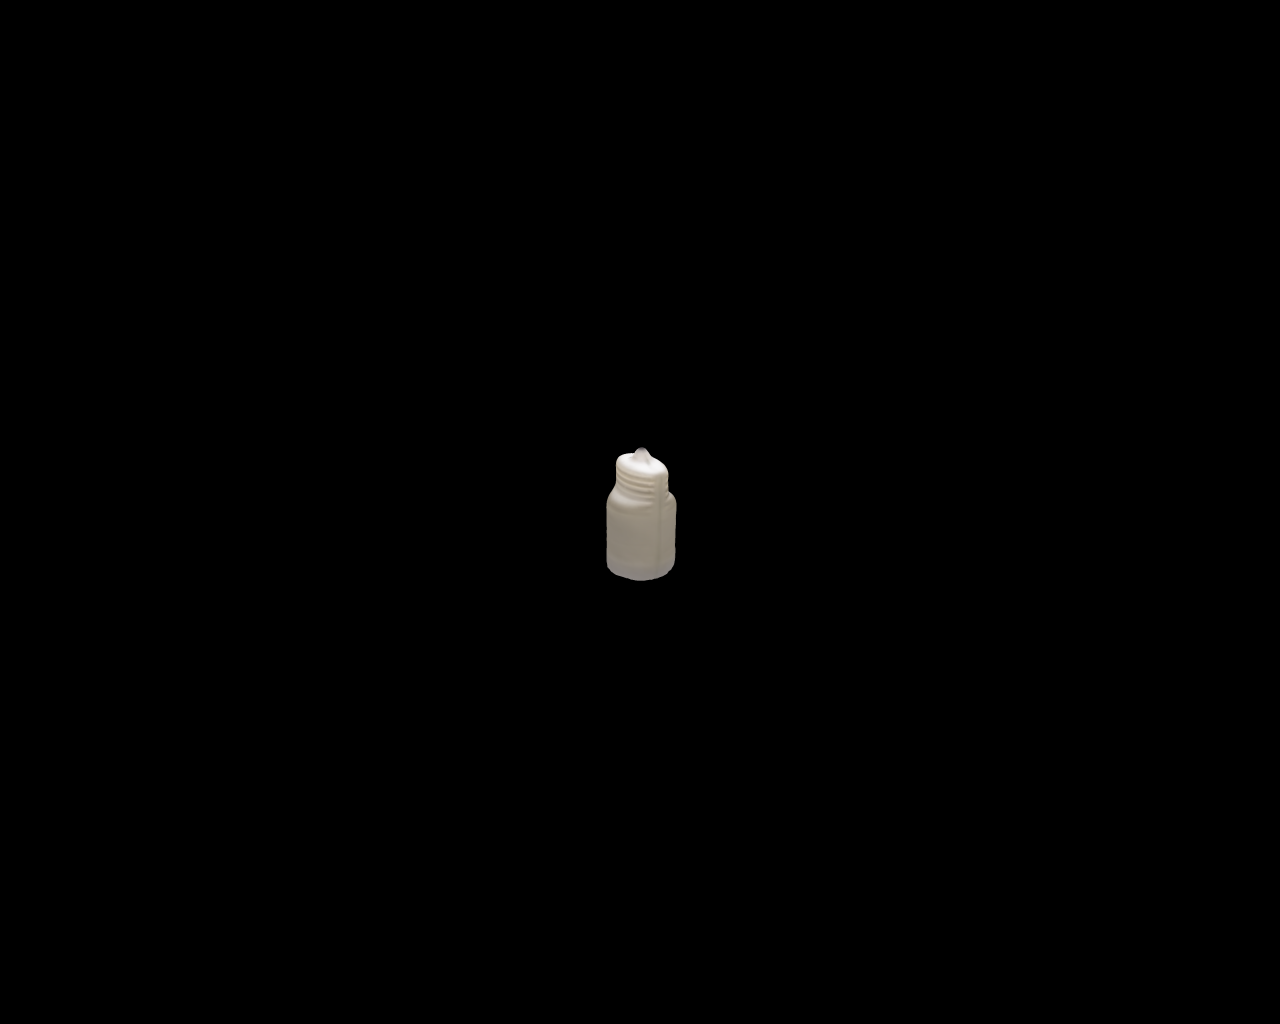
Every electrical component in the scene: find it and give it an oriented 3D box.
[{"bbox_3d":[0.001,-0.003,0.650,0.043,0.080,0.043,0,24,0],"label":"electrical component"}]
